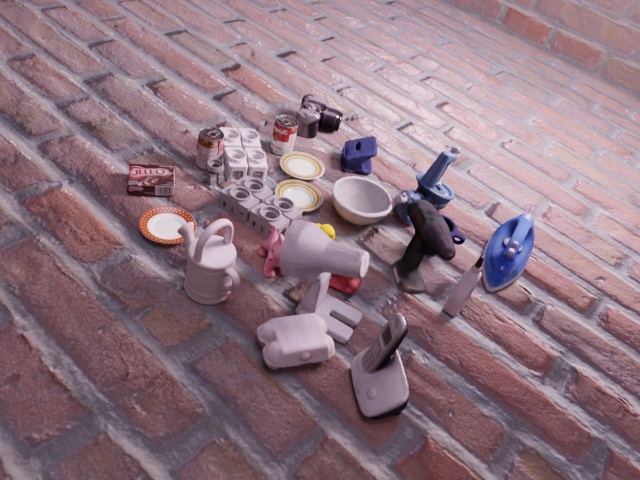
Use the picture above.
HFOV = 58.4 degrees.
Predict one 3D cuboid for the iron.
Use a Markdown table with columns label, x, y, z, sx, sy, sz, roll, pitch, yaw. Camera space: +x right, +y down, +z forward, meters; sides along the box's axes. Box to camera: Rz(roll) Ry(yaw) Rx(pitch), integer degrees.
| label | x | y | z | sx | sy | sz | roll | pitch | yaw |
| --- | --- | --- | --- | --- | --- | --- | --- | --- | --- |
| iron | 0.500 | 0.019 | 1.492 | 0.118 | 0.141 | 0.259 | 28 | 42 | 13 |

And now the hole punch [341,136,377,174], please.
| label | x | y | z | sx | sy | sz | roll | pitch | yaw |
| --- | --- | --- | --- | --- | --- | --- | --- | --- | --- |
| hole punch | 0.116 | -0.260 | 1.706 | 0.101 | 0.091 | 0.108 | 10 | 41 | -8 |

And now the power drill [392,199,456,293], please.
| label | x | y | z | sx | sy | sz | roll | pitch | yaw |
| --- | --- | --- | --- | --- | --- | --- | --- | --- | --- |
| power drill | 0.243 | 0.022 | 1.348 | 0.076 | 0.208 | 0.229 | 4 | 42 | -15 |

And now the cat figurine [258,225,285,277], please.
| label | x | y | z | sx | sy | sz | roll | pitch | yaw |
| --- | --- | --- | --- | --- | --- | --- | --- | --- | --- |
| cat figurine | -0.092 | 0.021 | 1.302 | 0.067 | 0.118 | 0.127 | -3 | 45 | -22 |

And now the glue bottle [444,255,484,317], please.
| label | x | y | z | sx | sy | sz | roll | pitch | yaw |
| --- | --- | --- | --- | --- | --- | --- | --- | --- | --- |
| glue bottle | 0.343 | 0.099 | 1.325 | 0.037 | 0.173 | 0.078 | 36 | 44 | 21 |

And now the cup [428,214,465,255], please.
| label | x | y | z | sx | sy | sz | roll | pitch | yaw |
| --- | --- | --- | --- | --- | --- | --- | --- | --- | --- |
| cup | 0.310 | -0.002 | 1.486 | 0.117 | 0.095 | 0.092 | 28 | 42 | 12 |

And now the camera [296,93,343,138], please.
| label | x | y | z | sx | sy | sz | roll | pitch | yaw |
| --- | --- | --- | --- | --- | --- | --- | --- | --- | --- |
| camera | 0.000 | -0.392 | 1.805 | 0.137 | 0.101 | 0.143 | 17 | 41 | -1 |

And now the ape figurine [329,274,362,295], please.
| label | x | y | z | sx | sy | sz | roll | pitch | yaw |
| --- | --- | --- | --- | --- | --- | --- | --- | --- | --- |
| ape figurine | 0.067 | 0.078 | 1.314 | 0.076 | 0.092 | 0.077 | -6 | 46 | -24 |

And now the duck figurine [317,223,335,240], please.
| label | x | y | z | sx | sy | sz | roll | pitch | yaw |
| --- | --- | --- | --- | --- | --- | --- | --- | --- | --- |
| duck figurine | 0.013 | 0.005 | 1.381 | 0.078 | 0.086 | 0.104 | -19 | 52 | -34 |

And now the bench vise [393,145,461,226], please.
| label | x | y | z | sx | sy | sz | roll | pitch | yaw |
| --- | --- | --- | --- | --- | --- | --- | --- | --- | --- |
| bench vise | 0.301 | -0.143 | 1.543 | 0.121 | 0.220 | 0.208 | 34 | 43 | 18 |

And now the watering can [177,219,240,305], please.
| label | x | y | z | sx | sy | sz | roll | pitch | yaw |
| --- | --- | --- | --- | --- | --- | --- | --- | --- | --- |
| watering can | -0.230 | 0.032 | 1.184 | 0.172 | 0.194 | 0.101 | 23 | 41 | 6 |

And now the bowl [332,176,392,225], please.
| label | x | y | z | sx | sy | sz | roll | pitch | yaw |
| --- | --- | --- | --- | --- | --- | --- | --- | --- | --- |
| bowl | 0.104 | -0.092 | 1.530 | 0.167 | 0.075 | 0.167 | 10 | 41 | -9 |

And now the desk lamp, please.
| label | x | y | z | sx | sy | sz | roll | pitch | yaw |
| --- | --- | --- | --- | --- | --- | --- | --- | --- | --- |
| desk lamp | 0.010 | 0.078 | 1.202 | 0.203 | 0.213 | 0.118 | 26 | 42 | 10 |

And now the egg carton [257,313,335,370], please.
| label | x | y | z | sx | sy | sz | roll | pitch | yaw |
| --- | --- | --- | --- | --- | --- | --- | --- | --- | --- |
| egg carton | -0.048 | 0.205 | 1.150 | 0.151 | 0.069 | 0.107 | -5 | 45 | -24 |

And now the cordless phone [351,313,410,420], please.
| label | x | y | z | sx | sy | sz | roll | pitch | yaw |
| --- | --- | --- | --- | --- | --- | --- | --- | --- | --- |
| cordless phone | 0.129 | 0.239 | 1.086 | 0.094 | 0.185 | 0.147 | 1 | 43 | -17 |
